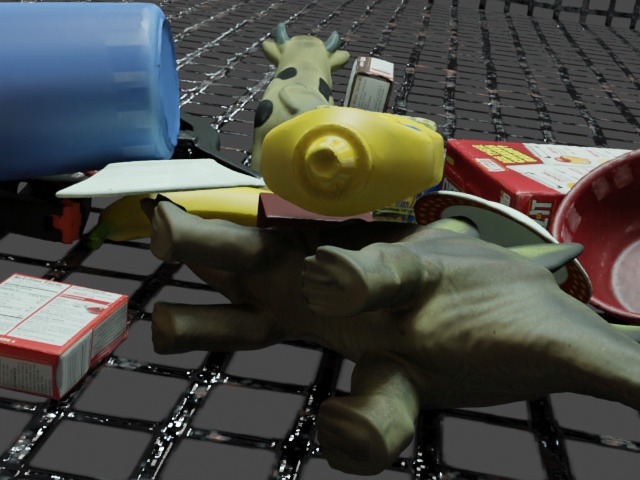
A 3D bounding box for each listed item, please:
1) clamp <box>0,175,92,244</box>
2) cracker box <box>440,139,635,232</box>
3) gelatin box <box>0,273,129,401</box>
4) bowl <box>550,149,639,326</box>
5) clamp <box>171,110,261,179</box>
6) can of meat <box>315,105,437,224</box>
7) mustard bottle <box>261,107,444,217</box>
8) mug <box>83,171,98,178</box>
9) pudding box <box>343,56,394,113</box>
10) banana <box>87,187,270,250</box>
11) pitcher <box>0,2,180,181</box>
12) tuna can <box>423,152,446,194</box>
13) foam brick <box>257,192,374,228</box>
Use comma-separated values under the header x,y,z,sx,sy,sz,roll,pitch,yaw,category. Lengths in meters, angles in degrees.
x,y,z,sx,sy,sz,roll,pitch,yaw,category
-0.242,-0.036,0.791,0.164,0.036,0.210,-7,20,-33,clamp
0.225,-0.027,0.878,0.213,0.072,0.164,1,19,-13,cracker box
-0.154,0.051,0.578,0.073,0.030,0.089,9,19,11,gelatin box
0.244,0.008,0.738,0.162,0.055,0.162,-13,45,13,bowl
-0.129,-0.075,0.932,0.120,0.039,0.172,1,25,-30,clamp
0.040,-0.062,0.890,0.102,0.084,0.057,8,17,1,can of meat
0.018,-0.045,0.607,0.096,0.058,0.191,4,6,10,mustard bottle
-0.184,-0.097,0.848,0.117,0.093,0.082,6,7,-26,mug
0.038,-0.105,0.973,0.039,0.113,0.090,12,19,-1,pudding box
-0.080,-0.014,0.793,0.197,0.037,0.070,-3,42,-23,banana
-0.222,-0.106,0.731,0.243,0.149,0.145,-3,-14,0,pitcher
0.093,-0.059,0.980,0.086,0.034,0.086,6,19,-2,tuna can
-0.005,0.001,0.746,0.078,0.051,0.053,4,20,-8,foam brick
